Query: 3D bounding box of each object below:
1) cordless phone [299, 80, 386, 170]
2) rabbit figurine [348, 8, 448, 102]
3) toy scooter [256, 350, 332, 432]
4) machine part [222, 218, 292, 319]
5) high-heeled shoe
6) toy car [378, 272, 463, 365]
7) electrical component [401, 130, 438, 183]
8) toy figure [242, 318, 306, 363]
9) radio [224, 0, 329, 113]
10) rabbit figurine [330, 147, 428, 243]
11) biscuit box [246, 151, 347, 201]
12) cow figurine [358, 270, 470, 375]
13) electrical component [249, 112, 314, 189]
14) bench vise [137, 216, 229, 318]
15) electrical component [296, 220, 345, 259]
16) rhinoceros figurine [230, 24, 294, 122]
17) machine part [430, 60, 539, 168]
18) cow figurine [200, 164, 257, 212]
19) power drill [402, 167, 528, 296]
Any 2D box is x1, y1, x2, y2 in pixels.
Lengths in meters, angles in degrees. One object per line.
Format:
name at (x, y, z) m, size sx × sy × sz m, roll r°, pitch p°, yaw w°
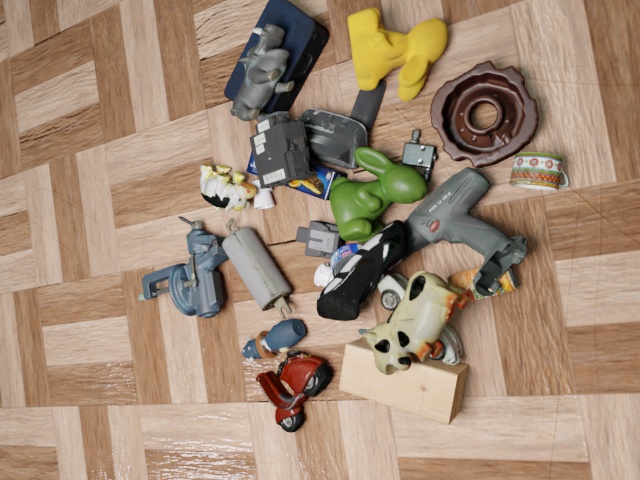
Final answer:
cordless phone at (0.040, -0.240, 1.042) m, size 0.147 × 0.088 × 0.184 m, roll 22°, pitch 90°, yaw 26°
rabbit figurine at (0.145, -0.338, 0.958) m, size 0.173 × 0.122 × 0.162 m, roll -10°, pitch 79°, yaw 8°
toy scooter at (-0.064, 0.291, 1.098) m, size 0.135 × 0.075 × 0.183 m, roll 38°, pitch 112°, yaw 23°
machine part at (-0.133, 0.060, 1.126) m, size 0.079 × 0.079 × 0.243 m, roll -42°, pitch 74°, yaw 22°
high-heeled shoe at (0.071, 0.058, 0.984) m, size 0.086 × 0.145 × 0.249 m, roll 32°, pitch 148°, yaw -14°
toy car at (0.181, 0.140, 0.967) m, size 0.202 × 0.073 × 0.056 m, roll 48°, pitch 111°, yaw 18°
electrical component at (0.185, -0.155, 0.989) m, size 0.063 × 0.021 × 0.094 m, roll 11°, pitch 95°, yaw 26°
toy figure at (-0.099, 0.213, 1.122) m, size 0.154 × 0.064 × 0.057 m, roll -31°, pitch 115°, yaw 29°
radio at (-0.089, -0.362, 1.099) m, size 0.131 × 0.073 × 0.229 m, roll 38°, pitch 109°, yaw 21°
rabbit figurine at (0.112, -0.088, 0.985) m, size 0.170 × 0.121 × 0.159 m, roll -24°, pitch 69°, yaw 23°
biscuit box at (-0.050, -0.136, 1.088) m, size 0.203 × 0.059 × 0.062 m, roll 22°, pitch 102°, yaw 26°
cow figurine at (0.146, 0.140, 0.889) m, size 0.127 × 0.085 × 0.194 m, roll 38°, pitch 111°, yaw 36°
electrical component at (-0.075, -0.170, 1.011) m, size 0.115 × 0.058 × 0.134 m, roll -6°, pitch 95°, yaw 49°
bench vise at (-0.309, 0.076, 1.194) m, size 0.241 × 0.129 × 0.223 m, roll -18°, pitch 84°, yaw 19°
electrical component at (-0.002, -0.003, 1.074) m, size 0.119 × 0.047 × 0.074 m, roll 16°, pitch 98°, yaw 24°
rhinoceros figurine at (-0.111, -0.316, 1.035) m, size 0.112 × 0.073 × 0.190 m, roll 34°, pitch 109°, yaw 32°
machine part at (0.281, -0.211, 0.920) m, size 0.180 × 0.056 × 0.179 m, roll 1°, pitch 92°, yaw 26°
cow figurine at (-0.198, -0.098, 1.142) m, size 0.168 × 0.068 × 0.098 m, roll 31°, pitch 116°, yaw 45°
power drill at (0.231, 0.004, 0.915) m, size 0.232 × 0.086 × 0.207 m, roll -51°, pitch 40°, yaw 12°
